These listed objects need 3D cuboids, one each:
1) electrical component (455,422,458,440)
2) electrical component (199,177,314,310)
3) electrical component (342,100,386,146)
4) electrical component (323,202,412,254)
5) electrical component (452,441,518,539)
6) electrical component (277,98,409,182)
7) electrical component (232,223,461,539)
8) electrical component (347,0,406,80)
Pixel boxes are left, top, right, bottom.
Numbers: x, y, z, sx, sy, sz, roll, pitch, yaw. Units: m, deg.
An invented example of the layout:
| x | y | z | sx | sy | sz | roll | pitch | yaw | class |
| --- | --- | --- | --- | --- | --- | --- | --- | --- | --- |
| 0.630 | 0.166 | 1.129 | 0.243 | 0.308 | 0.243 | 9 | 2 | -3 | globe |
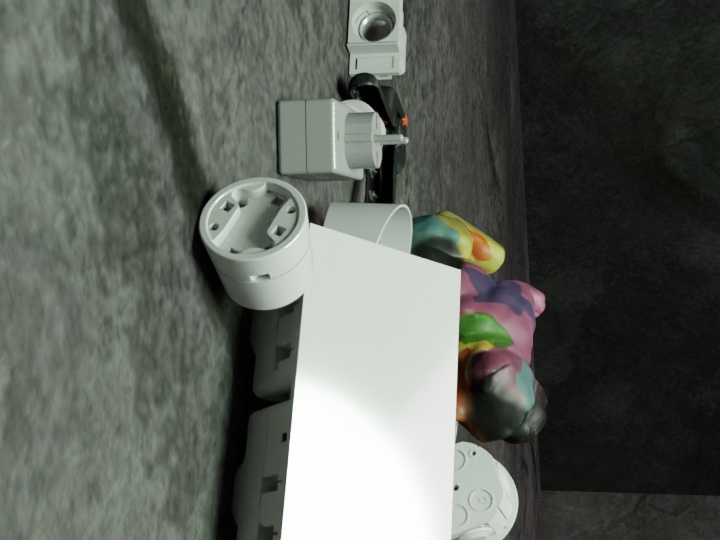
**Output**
| x | y | z | sx | sy | sz | roll | pitch | yaw | class |
| --- | --- | --- | --- | --- | --- | --- | --- | --- | --- |
| 0.073 | 0.167 | 1.081 | 0.099 | 0.064 | 0.099 | -1 | 90 | -77 | electrical component |
| -0.051 | -0.012 | 0.559 | 0.047 | 0.055 | 0.055 | 80 | 15 | -52 | electrical component |
| -0.006 | -0.106 | 0.796 | 0.078 | 0.040 | 0.040 | 22 | 68 | -76 | electrical component |
| 0.000 | 0.000 | 0.750 | 0.099 | 0.064 | 0.099 | 8 | 90 | -86 | electrical component |
| 0.080 | 0.177 | 0.840 | 0.051 | 0.080 | 0.080 | 57 | 34 | -58 | electrical component |
| -0.007 | -0.085 | 0.712 | 0.083 | 0.076 | 0.047 | -6 | 95 | -77 | electrical component |
| -0.006 | 0.081 | 0.609 | 0.105 | 0.060 | 0.186 | 17 | 66 | -29 | electrical component |
| 0.016 | -0.194 | 0.900 | 0.064 | 0.042 | 0.081 | 57 | 35 | -70 | electrical component |
